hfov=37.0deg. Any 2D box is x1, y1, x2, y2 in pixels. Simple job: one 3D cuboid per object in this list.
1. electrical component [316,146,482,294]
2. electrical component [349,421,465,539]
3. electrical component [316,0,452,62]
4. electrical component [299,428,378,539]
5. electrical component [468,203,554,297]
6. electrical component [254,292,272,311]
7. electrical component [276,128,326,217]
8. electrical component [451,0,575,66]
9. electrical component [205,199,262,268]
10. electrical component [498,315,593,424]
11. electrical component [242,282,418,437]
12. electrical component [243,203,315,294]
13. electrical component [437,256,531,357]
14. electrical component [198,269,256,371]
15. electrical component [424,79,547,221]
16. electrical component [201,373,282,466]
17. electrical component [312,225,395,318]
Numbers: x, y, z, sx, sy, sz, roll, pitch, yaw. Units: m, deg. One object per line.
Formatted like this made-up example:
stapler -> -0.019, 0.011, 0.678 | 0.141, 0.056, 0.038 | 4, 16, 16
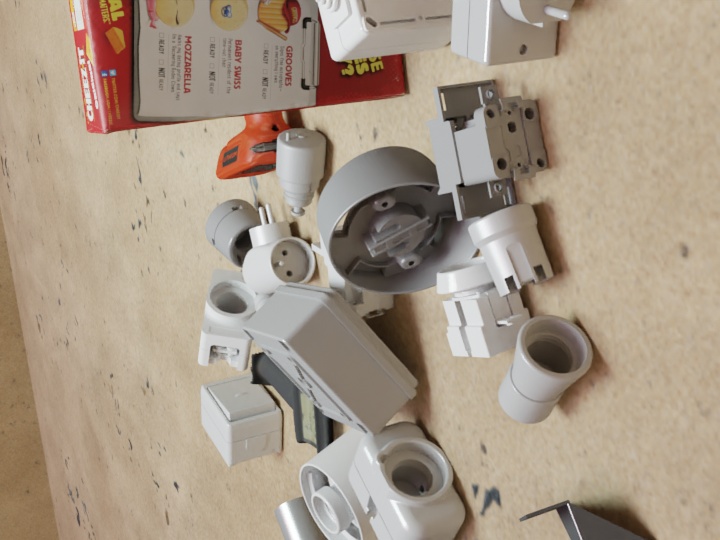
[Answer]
electrical component -> 0.023, -0.030, 0.706 | 0.064, 0.099, 0.099 | -120, 30, -45
electrical component -> 0.035, 0.165, 0.811 | 0.095, 0.054, 0.059 | 60, 149, 33
electrical component -> 0.013, -0.167, 0.661 | 0.061, 0.096, 0.061 | -23, 80, 65
electrical component -> -0.006, 0.193, 0.926 | 0.099, 0.064, 0.099 | 39, 143, 37
electrical component -> 0.091, -0.011, 0.637 | 0.040, 0.040, 0.046 | -35, 74, 63
electrical component -> -0.080, 0.046, 1.013 | 0.078, 0.040, 0.040 | 59, 149, 34
electrical component -> -0.050, -0.081, 0.895 | 0.040, 0.040, 0.078 | 48, 141, 47
electrical component -> 0.089, -0.150, 0.569 | 0.076, 0.047, 0.083 | 39, 134, 53
electrical component -> -0.114, -0.034, 1.035 | 0.047, 0.055, 0.055 | 42, 137, 46
electrical component -> 0.106, 0.062, 0.636 | 0.065, 0.044, 0.044 | 105, 144, -52
electrical component -> -0.025, 0.067, 0.830 | 0.108, 0.056, 0.109 | 48, 165, -18
electrical component -> -0.078, -0.021, 0.977 | 0.077, 0.043, 0.079 | -17, 86, 65
electrical component -> 0.076, 0.022, 0.675 | 0.066, 0.048, 0.055 | -6, 103, 65
electrical component -> -0.129, 0.046, 1.067 | 0.089, 0.050, 0.055 | -87, 9, -46
electrical component -> 0.075, -0.073, 0.638 | 0.064, 0.042, 0.081 | -5, 97, 63
electrical component -> -0.128, 0.149, 1.133 | 0.096, 0.062, 0.061 | 44, 138, 50
electrical component -> 0.000, 0.000, 0.828 | 0.081, 0.042, 0.063 | 31, 132, 58
